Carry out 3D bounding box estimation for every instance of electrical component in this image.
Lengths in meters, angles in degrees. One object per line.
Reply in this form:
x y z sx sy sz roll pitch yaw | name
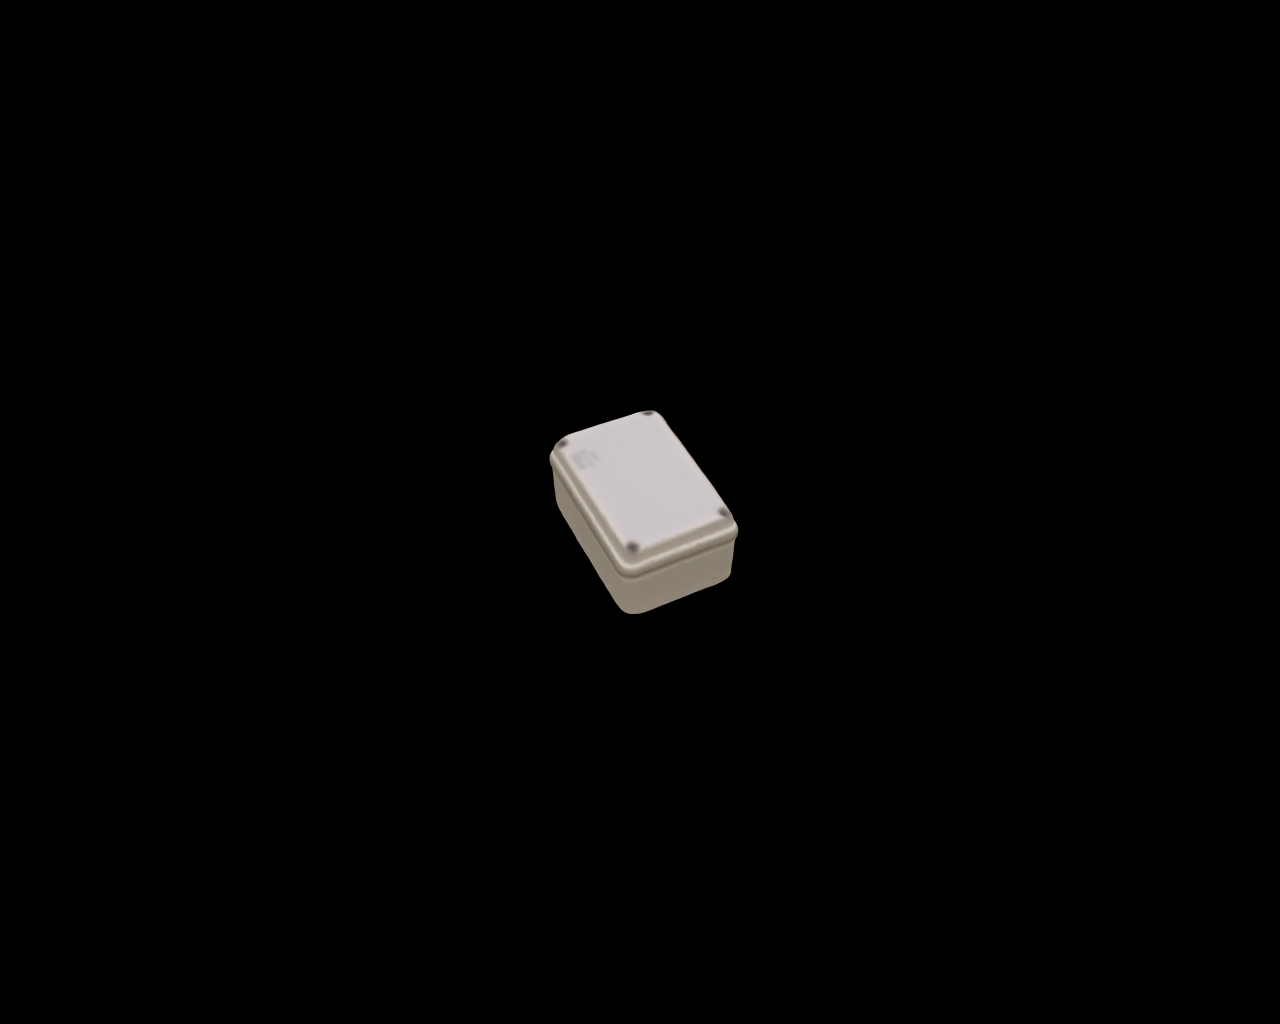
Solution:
0.001 -0.003 0.650 0.078 0.057 0.113 -20 50 -17 | electrical component
